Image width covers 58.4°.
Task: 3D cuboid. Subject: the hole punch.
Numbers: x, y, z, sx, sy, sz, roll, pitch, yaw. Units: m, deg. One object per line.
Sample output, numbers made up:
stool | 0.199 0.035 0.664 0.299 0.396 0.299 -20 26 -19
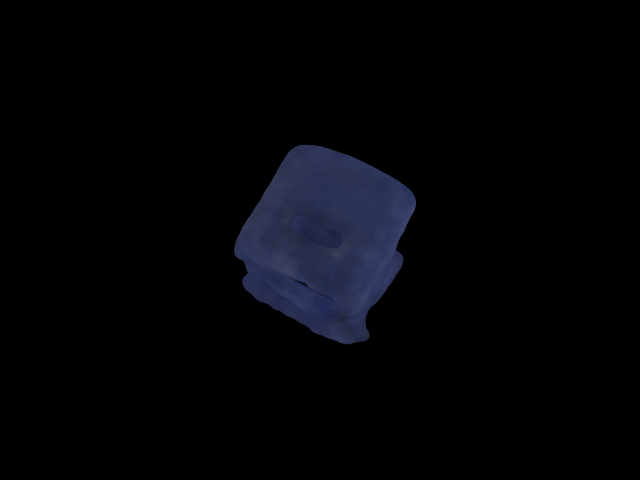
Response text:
hole punch | 0.004 0.001 0.400 0.108 0.091 0.101 25 54 20
